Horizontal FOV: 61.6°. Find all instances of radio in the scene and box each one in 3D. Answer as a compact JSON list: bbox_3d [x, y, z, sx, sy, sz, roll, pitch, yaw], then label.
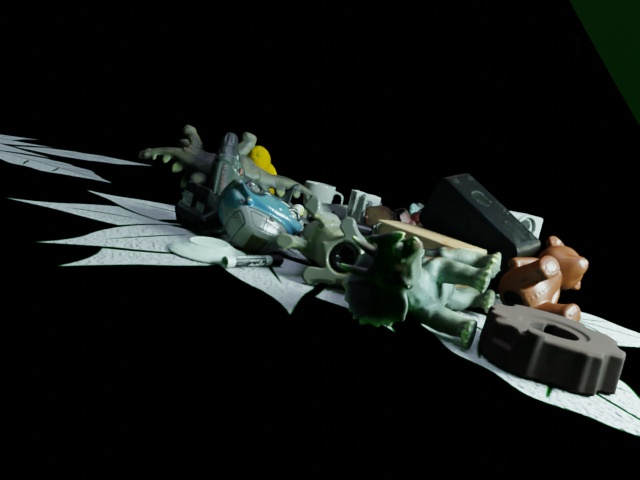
[{"bbox_3d":[0.303,-0.017,1.039,0.073,0.131,0.230,-16,52,-33],"label":"radio"}]

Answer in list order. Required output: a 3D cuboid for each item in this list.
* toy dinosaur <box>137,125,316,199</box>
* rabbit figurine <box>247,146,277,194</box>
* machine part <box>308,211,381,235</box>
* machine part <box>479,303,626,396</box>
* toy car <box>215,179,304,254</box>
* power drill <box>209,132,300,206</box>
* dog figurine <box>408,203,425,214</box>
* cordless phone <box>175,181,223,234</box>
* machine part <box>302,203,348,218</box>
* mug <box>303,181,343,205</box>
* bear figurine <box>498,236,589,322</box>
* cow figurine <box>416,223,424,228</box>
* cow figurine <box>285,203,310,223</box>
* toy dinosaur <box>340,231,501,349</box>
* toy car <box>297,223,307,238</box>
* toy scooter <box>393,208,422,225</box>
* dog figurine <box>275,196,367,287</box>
[{"bbox_3d":[-0.217,-0.167,1.348,0.471,0.198,0.105,6,-29,-10],"label":"toy dinosaur"},{"bbox_3d":[-0.170,-0.175,1.491,0.122,0.173,0.162,10,14,11],"label":"rabbit figurine"},{"bbox_3d":[0.048,-0.030,1.046,0.139,0.039,0.084,14,9,4],"label":"machine part"},{"bbox_3d":[0.293,0.133,0.686,0.179,0.056,0.179,13,10,-2],"label":"machine part"},{"bbox_3d":[-0.114,-0.025,0.965,0.161,0.109,0.103,32,40,-18],"label":"toy car"},{"bbox_3d":[-0.155,-0.133,1.253,0.207,0.232,0.086,25,-36,-20],"label":"power drill"},{"bbox_3d":[0.330,-0.013,1.374,0.219,0.108,0.191,20,10,19],"label":"dog figurine"},{"bbox_3d":[-0.188,-0.046,1.100,0.184,0.088,0.147,18,4,-40],"label":"cordless phone"},{"bbox_3d":[0.031,-0.049,1.301,0.243,0.079,0.079,1,15,-45],"label":"machine part"},{"bbox_3d":[0.002,-0.096,1.431,0.110,0.107,0.081,13,10,-7],"label":"mug"},{"bbox_3d":[0.393,0.063,0.889,0.196,0.120,0.132,-22,-1,-29],"label":"bear figurine"},{"bbox_3d":[0.261,-0.006,1.191,0.086,0.127,0.195,24,18,38],"label":"cow figurine"},{"bbox_3d":[-0.062,-0.044,1.157,0.167,0.068,0.098,20,7,-8],"label":"cow figurine"},{"bbox_3d":[0.159,0.058,0.800,0.192,0.131,0.404,17,5,22],"label":"toy dinosaur"},{"bbox_3d":[-0.002,-0.003,1.078,0.202,0.056,0.073,14,17,-3],"label":"toy car"},{"bbox_3d":[0.176,-0.025,1.280,0.184,0.075,0.135,-15,16,46],"label":"toy scooter"},{"bbox_3d":[0.032,0.023,0.914,0.172,0.121,0.190,52,7,19],"label":"dog figurine"}]
